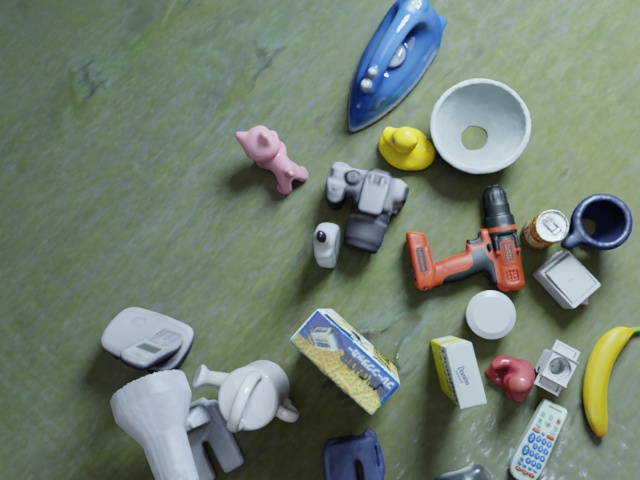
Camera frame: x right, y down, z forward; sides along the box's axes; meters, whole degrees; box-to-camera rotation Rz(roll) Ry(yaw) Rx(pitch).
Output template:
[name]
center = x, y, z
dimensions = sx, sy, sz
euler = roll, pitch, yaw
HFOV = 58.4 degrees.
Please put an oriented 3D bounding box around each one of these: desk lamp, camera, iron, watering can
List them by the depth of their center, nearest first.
[desk lamp]
center = -0.224, 0.309, 0.918
dimensions = 0.118, 0.213, 0.203
euler = -29, 81, 2
[watering can]
center = -0.120, 0.253, 0.924
dimensions = 0.172, 0.194, 0.101
euler = 0, 83, 6
[camera]
center = 0.070, -0.053, 0.987
dimensions = 0.143, 0.101, 0.137
euler = 15, 85, 7
[iron]
center = 0.119, -0.315, 0.991
dimensions = 0.118, 0.141, 0.258
euler = 31, 87, 8

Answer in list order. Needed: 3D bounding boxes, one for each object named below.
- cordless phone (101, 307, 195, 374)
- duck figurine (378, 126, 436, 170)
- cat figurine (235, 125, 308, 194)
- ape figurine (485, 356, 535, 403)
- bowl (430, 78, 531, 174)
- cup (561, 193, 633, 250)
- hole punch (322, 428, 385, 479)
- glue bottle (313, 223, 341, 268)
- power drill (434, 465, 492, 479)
[cordless phone]
center = -0.305, 0.171, 0.956
dimensions = 0.147, 0.185, 0.094
euler = 16, 85, 8
[duck figurine]
center = 0.153, -0.167, 0.999
dimensions = 0.104, 0.086, 0.077
euler = 24, 86, 8
[cat figurine]
center = -0.085, -0.149, 1.004
dimensions = 0.067, 0.118, 0.127
euler = -43, 81, 0
[ape figurine]
center = 0.318, 0.228, 0.935
dimensions = 0.076, 0.092, 0.078
euler = -11, 82, 5
[bowl]
center = 0.272, -0.189, 0.995
dimensions = 0.167, 0.075, 0.167
euler = -1, 83, 6
[cup]
center = 0.442, -0.017, 0.949
dimensions = 0.118, 0.095, 0.091
euler = -34, 81, 1
[hole punch]
center = 0.056, 0.378, 0.944
dimensions = 0.101, 0.091, 0.109
euler = -11, 83, 5
[glue bottle]
center = 0.009, 0.003, 0.950
dimensions = 0.037, 0.173, 0.078
euler = 4, 84, 7
[power drill]
center = 0.235, 0.411, 0.863
dimensions = 0.229, 0.208, 0.075
euler = -20, 82, 3
